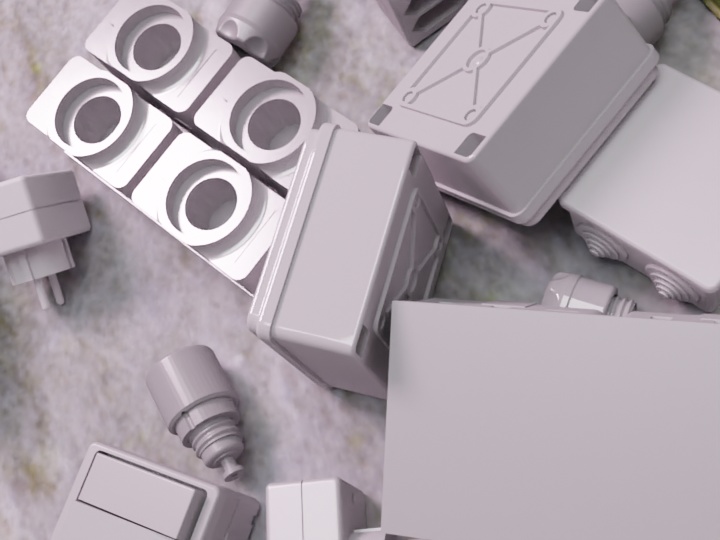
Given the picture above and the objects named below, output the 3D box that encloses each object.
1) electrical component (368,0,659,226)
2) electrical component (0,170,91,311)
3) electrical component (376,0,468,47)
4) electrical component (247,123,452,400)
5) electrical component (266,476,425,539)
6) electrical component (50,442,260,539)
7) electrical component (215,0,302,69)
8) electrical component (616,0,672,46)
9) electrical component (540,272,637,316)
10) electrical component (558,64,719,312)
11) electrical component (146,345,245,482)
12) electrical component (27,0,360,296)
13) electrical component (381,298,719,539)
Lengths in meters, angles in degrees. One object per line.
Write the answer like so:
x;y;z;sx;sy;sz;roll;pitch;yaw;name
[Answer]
0.075;-0.088;0.547;0.108;0.056;0.109;-50;31;-5;electrical component
-0.191;-0.014;0.630;0.047;0.066;0.076;-15;96;12;electrical component
0.021;-0.182;0.618;0.047;0.065;0.076;-35;64;3;electrical component
0.000;0.000;0.535;0.056;0.108;0.108;12;75;18;electrical component
-0.002;0.144;0.516;0.076;0.047;0.083;-9;68;13;electrical component
-0.112;0.129;0.549;0.096;0.061;0.061;15;76;22;electrical component
-0.055;-0.154;0.645;0.043;0.043;0.062;27;79;24;electrical component
0.146;-0.139;0.575;0.062;0.048;0.048;-43;64;-9;electrical component
0.121;0.024;0.528;0.061;0.035;0.035;17;77;21;electrical component
0.161;-0.039;0.530;0.100;0.048;0.099;35;84;25;electrical component
-0.083;0.076;0.571;0.040;0.040;0.078;-34;64;4;electrical component
-0.093;-0.075;0.619;0.186;0.060;0.105;35;84;25;electrical component
0.109;0.071;0.482;0.186;0.060;0.105;4;93;19;electrical component
